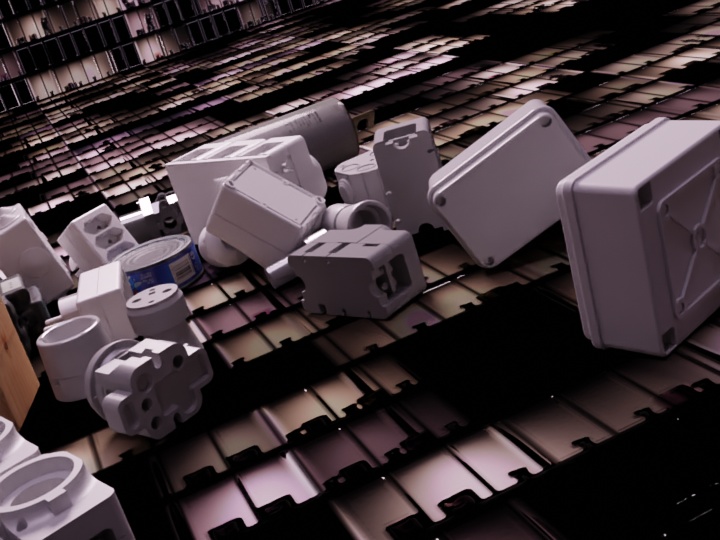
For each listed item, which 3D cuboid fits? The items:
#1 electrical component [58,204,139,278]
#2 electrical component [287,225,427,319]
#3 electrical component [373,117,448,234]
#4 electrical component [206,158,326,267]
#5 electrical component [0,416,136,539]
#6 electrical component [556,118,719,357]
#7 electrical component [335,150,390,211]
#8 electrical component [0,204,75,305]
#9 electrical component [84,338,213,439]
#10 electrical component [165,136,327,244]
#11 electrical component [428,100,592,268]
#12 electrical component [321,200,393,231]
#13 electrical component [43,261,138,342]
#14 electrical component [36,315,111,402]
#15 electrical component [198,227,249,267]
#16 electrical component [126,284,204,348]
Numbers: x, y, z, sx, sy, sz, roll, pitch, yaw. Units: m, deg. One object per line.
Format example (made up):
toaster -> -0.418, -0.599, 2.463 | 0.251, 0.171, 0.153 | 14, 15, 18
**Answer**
electrical component -> -0.263, -0.014, 1.062 | 0.077, 0.065, 0.047 | -39, 0, 44
electrical component -> 0.000, 0.000, 0.812 | 0.089, 0.050, 0.056 | 3, 28, 44
electrical component -> 0.047, -0.080, 0.928 | 0.050, 0.089, 0.055 | -14, 20, 8
electrical component -> -0.090, -0.049, 0.950 | 0.096, 0.061, 0.061 | 29, 33, 3
electrical component -> -0.211, 0.143, 0.590 | 0.105, 0.060, 0.186 | -31, 23, -33
electrical component -> 0.176, -0.021, 0.635 | 0.109, 0.108, 0.056 | -32, 27, -36
electrical component -> 0.018, -0.080, 1.011 | 0.080, 0.051, 0.080 | -16, 20, 6
electrical component -> -0.327, -0.013, 1.057 | 0.048, 0.099, 0.100 | -35, 23, -10
electrical component -> -0.147, 0.077, 0.720 | 0.057, 0.058, 0.078 | 5, 29, 41
electrical component -> -0.108, -0.077, 1.052 | 0.150, 0.089, 0.062 | 1, 27, 43
electrical component -> 0.114, -0.064, 0.802 | 0.113, 0.078, 0.057 | -37, 13, 12
electrical component -> -0.006, -0.040, 0.940 | 0.044, 0.044, 0.065 | -27, 17, -24
electrical component -> -0.233, 0.036, 0.916 | 0.076, 0.047, 0.083 | -20, 20, -6
electrical component -> -0.214, 0.066, 0.820 | 0.055, 0.047, 0.055 | -16, 20, 6
electrical component -> -0.130, -0.023, 0.999 | 0.048, 0.048, 0.062 | -29, 5, -29
electrical component -> -0.148, 0.044, 0.811 | 0.045, 0.055, 0.045 | -16, 20, 6
